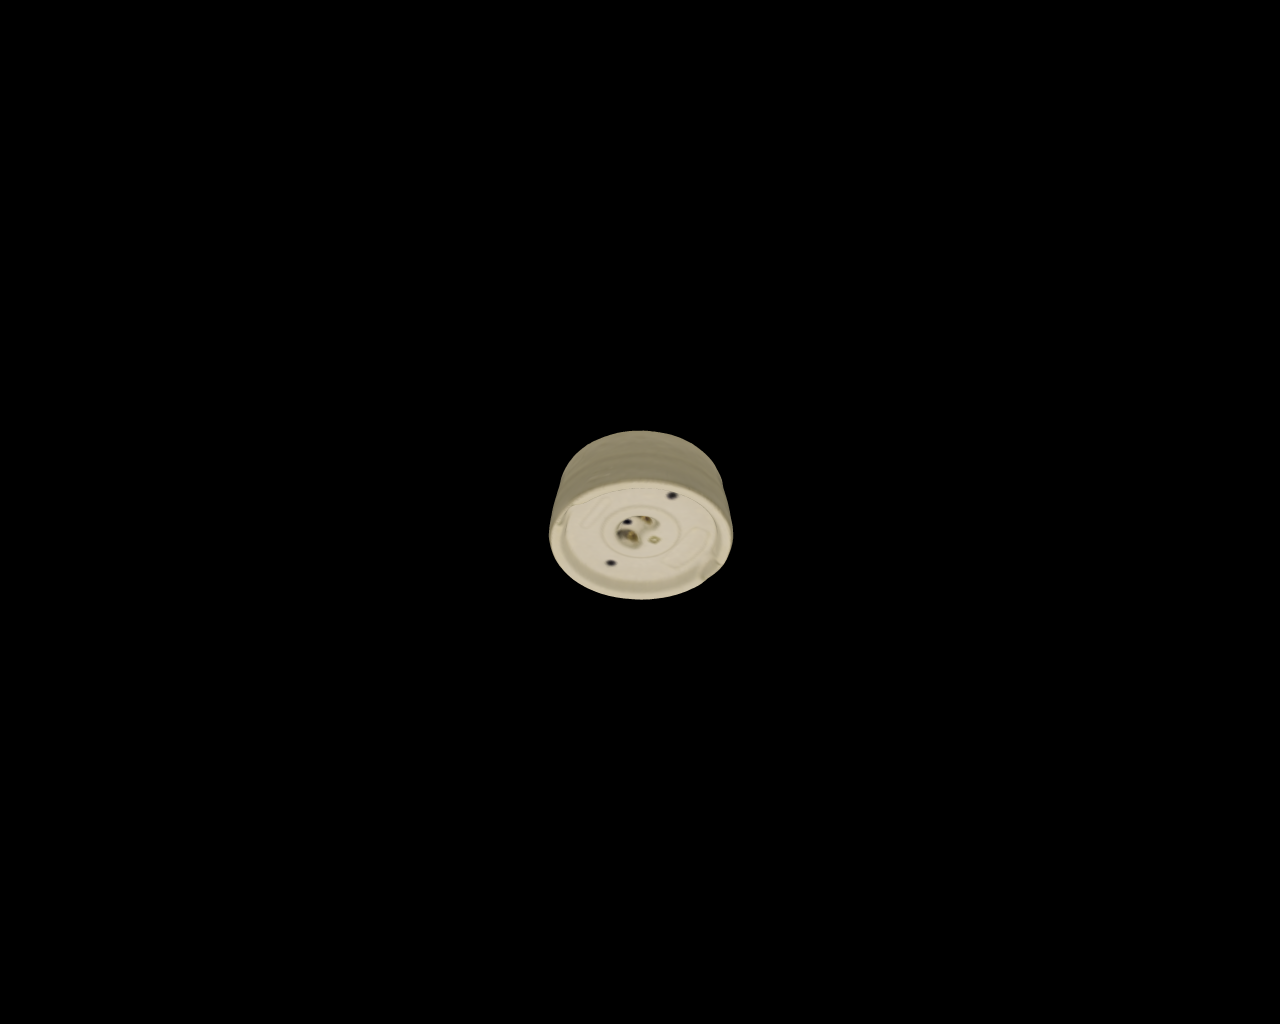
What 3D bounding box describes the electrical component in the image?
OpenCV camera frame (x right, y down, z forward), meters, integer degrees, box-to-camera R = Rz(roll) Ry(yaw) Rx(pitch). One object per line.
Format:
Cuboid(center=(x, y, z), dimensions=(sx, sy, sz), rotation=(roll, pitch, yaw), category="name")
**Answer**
Cuboid(center=(0.001, -0.003, 0.650), dimensions=(0.108, 0.060, 0.108), rotation=(0, -43, 0), category="electrical component")
